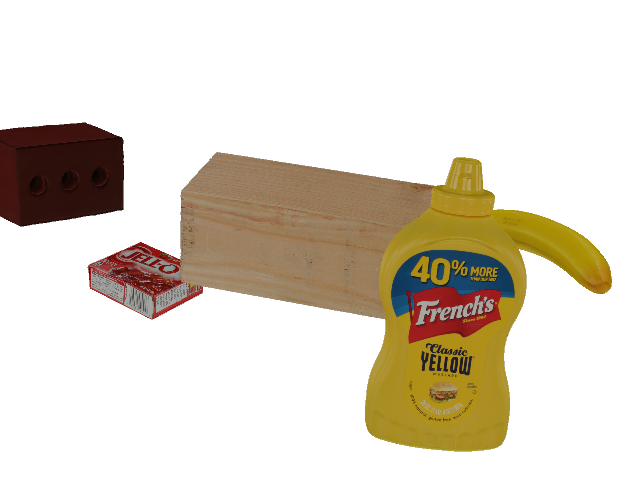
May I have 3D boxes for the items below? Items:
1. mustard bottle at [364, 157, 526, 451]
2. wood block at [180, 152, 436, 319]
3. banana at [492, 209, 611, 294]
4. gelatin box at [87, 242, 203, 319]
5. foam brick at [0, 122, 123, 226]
[{"bbox_3d":[0.085,0.041,0.705,0.096,0.192,0.058,6,13,2],"label":"mustard bottle"},{"bbox_3d":[-0.006,-0.004,0.898,0.206,0.090,0.090,10,28,11],"label":"wood block"},{"bbox_3d":[0.209,0.006,1.026,0.069,0.037,0.198,-39,37,-26],"label":"banana"},{"bbox_3d":[-0.170,0.037,1.042,0.089,0.030,0.073,23,31,30],"label":"gelatin box"},{"bbox_3d":[-0.177,-0.046,0.708,0.078,0.053,0.051,-12,25,-38],"label":"foam brick"}]
